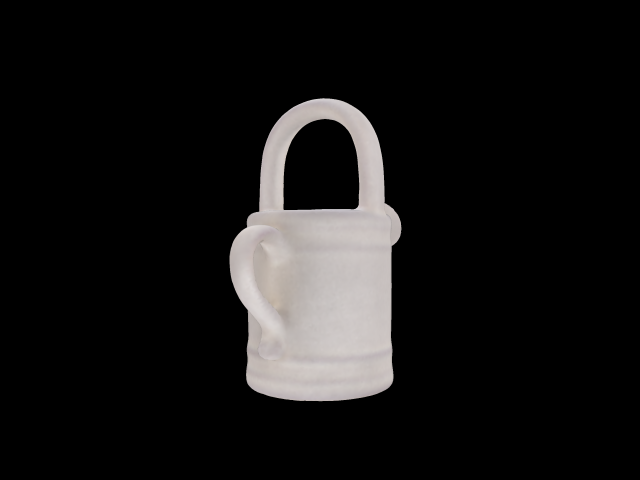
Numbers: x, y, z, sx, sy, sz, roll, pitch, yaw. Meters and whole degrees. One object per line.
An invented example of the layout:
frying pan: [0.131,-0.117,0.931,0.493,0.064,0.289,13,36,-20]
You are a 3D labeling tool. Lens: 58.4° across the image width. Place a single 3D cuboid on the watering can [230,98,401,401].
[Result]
watering can: [0.002,0.001,0.401,0.100,0.194,0.173,0,0,12]
